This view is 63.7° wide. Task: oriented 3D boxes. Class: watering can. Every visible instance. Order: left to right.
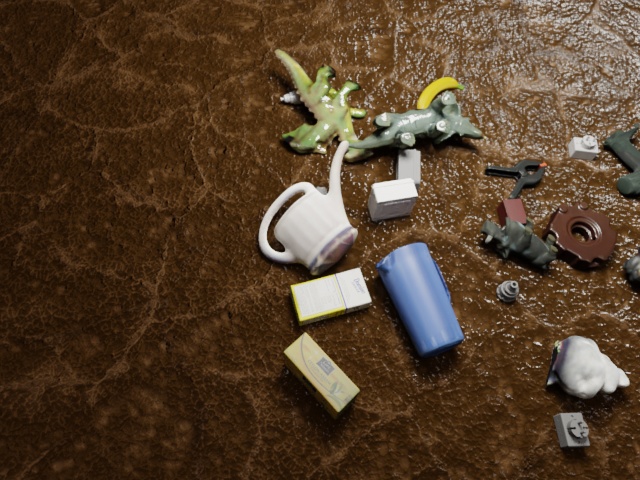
[{"bbox_3d":[0.004,-0.064,1.265,0.347,0.103,0.226,-46,74,3],"label":"watering can"}]

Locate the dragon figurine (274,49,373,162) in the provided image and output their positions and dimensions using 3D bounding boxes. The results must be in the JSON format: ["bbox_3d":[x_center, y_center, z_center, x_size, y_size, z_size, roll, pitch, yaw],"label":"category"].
[{"bbox_3d":[-0.015,-0.359,1.460,0.412,0.120,0.246,31,74,8],"label":"dragon figurine"}]

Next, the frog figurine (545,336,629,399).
[{"bbox_3d":[0.592,0.285,1.123,0.160,0.120,0.140,16,42,19],"label":"frog figurine"}]
